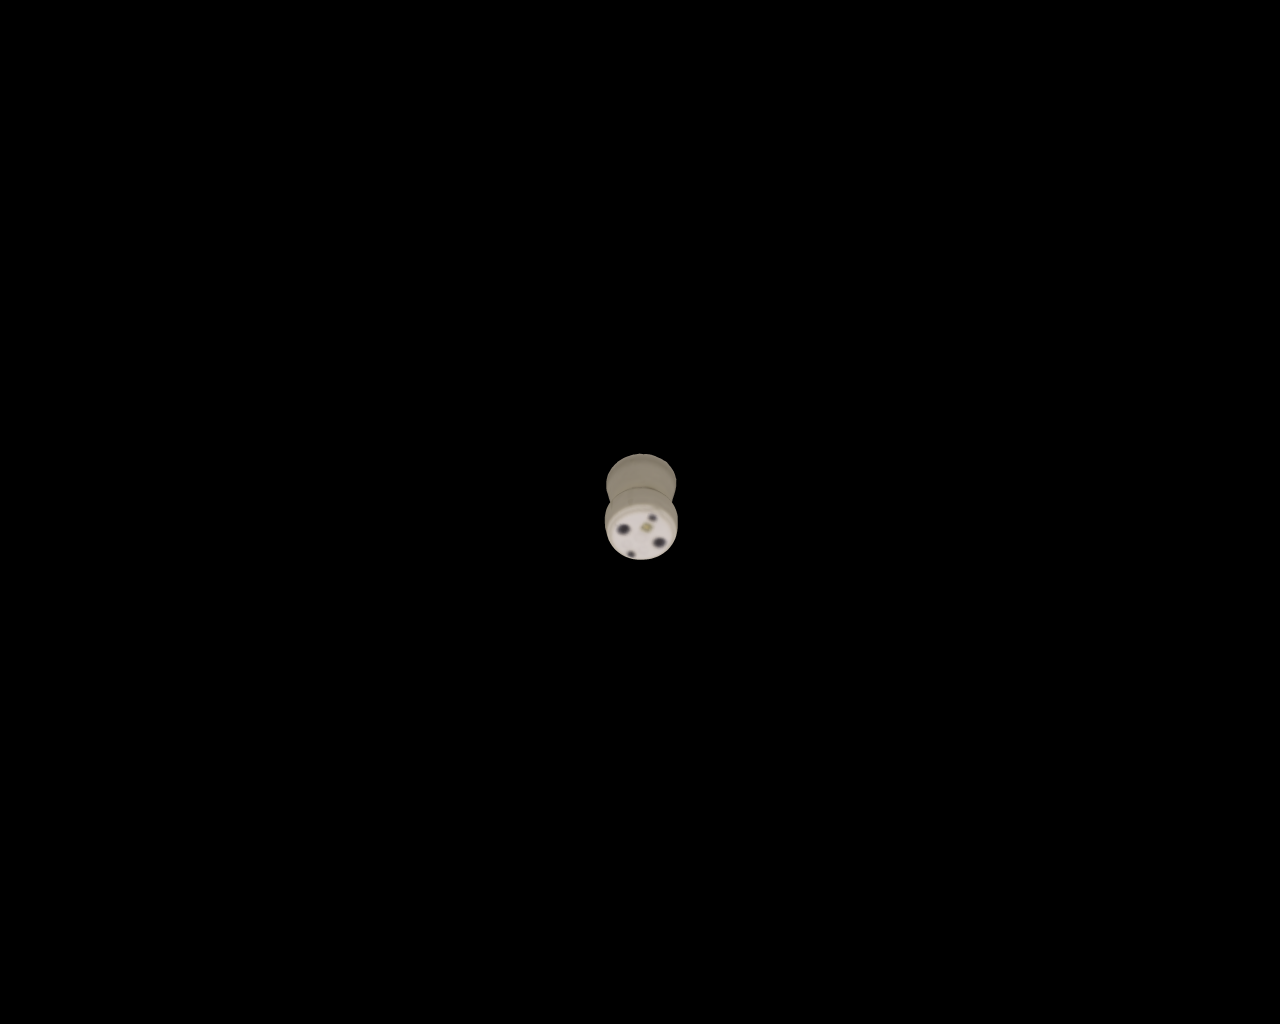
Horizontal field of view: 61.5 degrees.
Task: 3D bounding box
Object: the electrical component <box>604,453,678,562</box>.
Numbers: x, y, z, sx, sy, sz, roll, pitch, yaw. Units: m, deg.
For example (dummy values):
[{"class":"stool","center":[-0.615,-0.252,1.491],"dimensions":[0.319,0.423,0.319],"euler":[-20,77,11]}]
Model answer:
[{"class":"electrical component","center":[0.001,-0.003,0.650],"dimensions":[0.045,0.044,0.055],"euler":[0,37,0]}]
